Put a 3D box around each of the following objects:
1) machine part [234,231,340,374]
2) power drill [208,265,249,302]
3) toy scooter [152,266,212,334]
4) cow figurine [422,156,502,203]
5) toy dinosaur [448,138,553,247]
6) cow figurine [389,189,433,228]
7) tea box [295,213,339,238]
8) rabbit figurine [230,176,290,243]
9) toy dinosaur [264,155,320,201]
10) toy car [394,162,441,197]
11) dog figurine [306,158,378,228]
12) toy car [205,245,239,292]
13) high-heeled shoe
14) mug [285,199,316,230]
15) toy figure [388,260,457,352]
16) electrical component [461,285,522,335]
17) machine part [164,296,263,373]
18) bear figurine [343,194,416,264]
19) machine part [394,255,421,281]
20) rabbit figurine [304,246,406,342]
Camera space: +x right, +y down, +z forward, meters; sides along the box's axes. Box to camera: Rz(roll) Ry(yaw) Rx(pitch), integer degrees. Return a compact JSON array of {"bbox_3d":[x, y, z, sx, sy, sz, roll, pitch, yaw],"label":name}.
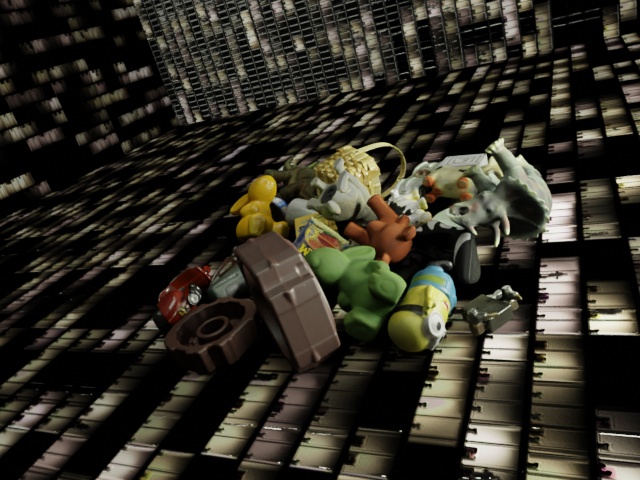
[{"bbox_3d":[-0.054,0.097,0.878,0.087,0.200,0.202,-26,24,-13],"label":"machine part"},{"bbox_3d":[-0.107,0.074,1.120,0.232,0.085,0.208,-33,32,-30],"label":"power drill"},{"bbox_3d":[-0.279,0.115,1.116,0.135,0.075,0.184,-41,20,0],"label":"toy scooter"},{"bbox_3d":[0.361,-0.144,1.301,0.195,0.085,0.127,4,37,41],"label":"cow figurine"},{"bbox_3d":[0.395,-0.081,1.061,0.131,0.192,0.404,-40,-23,33],"label":"toy dinosaur"},{"bbox_3d":[0.200,-0.054,1.215,0.098,0.068,0.167,-20,20,4],"label":"cow figurine"},{"bbox_3d":[-0.003,-0.004,1.238,0.098,0.068,0.170,-16,24,0],"label":"tea box"},{"bbox_3d":[-0.151,-0.076,1.366,0.122,0.173,0.162,10,-7,-32],"label":"rabbit figurine"},{"bbox_3d":[-0.060,-0.174,1.622,0.199,0.104,0.472,-15,31,-16],"label":"toy dinosaur"},{"bbox_3d":[0.263,-0.155,1.413,0.074,0.056,0.202,4,30,39],"label":"toy car"},{"bbox_3d":[0.078,-0.067,1.212,0.121,0.190,0.172,-31,32,35],"label":"dog figurine"},{"bbox_3d":[-0.202,0.059,1.253,0.089,0.053,0.202,2,28,30],"label":"toy car"},{"bbox_3d":[0.225,0.023,1.020,0.145,0.086,0.249,-10,19,21],"label":"high-heeled shoe"},{"bbox_3d":[-0.015,-0.060,1.372,0.107,0.080,0.109,17,29,36],"label":"mug"},{"bbox_3d":[0.170,0.107,0.867,0.089,0.082,0.180,-24,23,36],"label":"toy figure"},{"bbox_3d":[0.268,0.107,0.843,0.102,0.045,0.078,-24,26,-18],"label":"electrical component"},{"bbox_3d":[-0.193,0.172,0.988,0.179,0.056,0.179,-15,24,7],"label":"machine part"},{"bbox_3d":[0.118,-0.013,1.065,0.120,0.132,0.196,-50,-5,10],"label":"bear figurine"},{"bbox_3d":[0.133,0.076,1.013,0.139,0.039,0.084,-29,18,-22],"label":"machine part"},{"bbox_3d":[0.056,0.059,0.900,0.170,0.121,0.159,31,25,9],"label":"rabbit figurine"}]
